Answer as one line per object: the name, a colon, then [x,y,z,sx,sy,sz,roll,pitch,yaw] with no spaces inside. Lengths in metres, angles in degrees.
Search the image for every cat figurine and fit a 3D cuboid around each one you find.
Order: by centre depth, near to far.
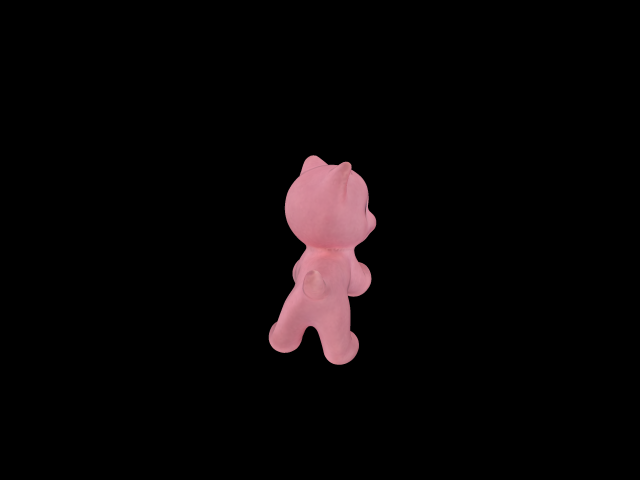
cat figurine: [0.004,0.001,0.400,0.067,0.118,0.128,6,43,7]
